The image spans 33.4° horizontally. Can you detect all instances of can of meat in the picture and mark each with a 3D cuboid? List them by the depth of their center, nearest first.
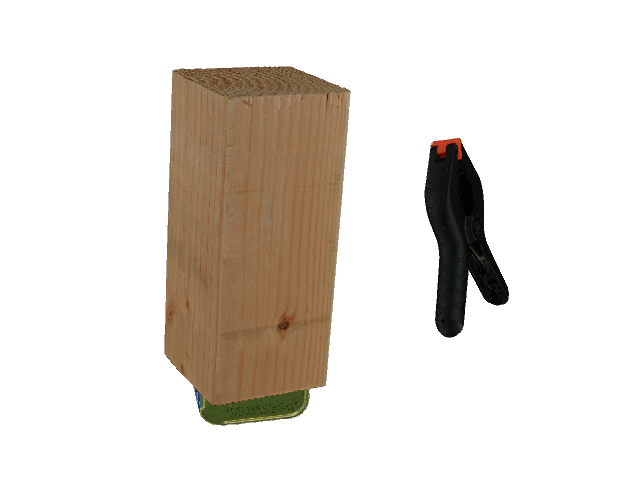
[{"bbox_3d":[-0.065,0.117,0.947,0.102,0.057,0.084,-5,27,-12],"label":"can of meat"}]

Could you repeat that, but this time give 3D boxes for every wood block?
[{"bbox_3d":[-0.046,-0.006,0.716,0.090,0.206,0.090,-6,22,-29],"label":"wood block"}]

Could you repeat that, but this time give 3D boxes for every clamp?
[{"bbox_3d":[0.120,-0.001,0.942,0.039,0.171,0.120,-10,15,29],"label":"clamp"}]
